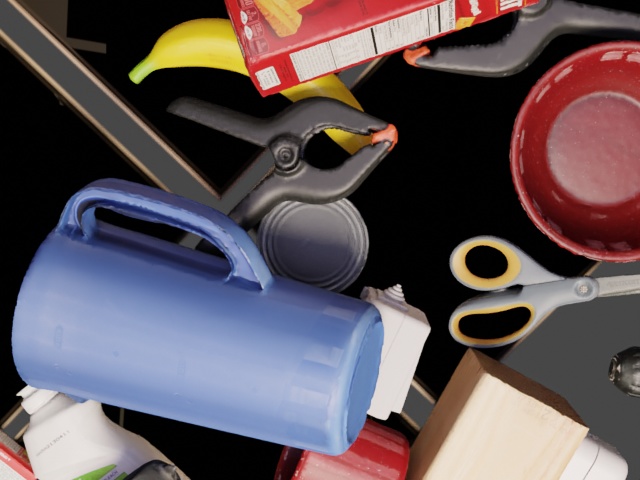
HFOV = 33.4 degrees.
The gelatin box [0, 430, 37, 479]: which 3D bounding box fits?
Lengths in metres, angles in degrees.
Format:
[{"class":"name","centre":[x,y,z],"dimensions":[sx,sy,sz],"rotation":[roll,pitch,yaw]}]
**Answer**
[{"class":"gelatin box","centre":[-0.278,0.195,0.858],"dimensions":[0.073,0.030,0.089],"rotation":[40,96,-5]}]

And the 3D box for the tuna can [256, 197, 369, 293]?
[{"class":"tuna can","centre":[-0.005,0.001,0.825],"dimensions":[0.086,0.034,0.086],"rotation":[0,97,1]}]

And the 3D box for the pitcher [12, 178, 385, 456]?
[{"class":"pitcher","centre":[-0.082,0.061,0.753],"dimensions":[0.243,0.149,0.145],"rotation":[13,72,14]}]

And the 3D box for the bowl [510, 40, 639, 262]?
[{"class":"bowl","centre":[0.219,-0.067,0.801],"dimensions":[0.162,0.055,0.162],"rotation":[0,97,1]}]

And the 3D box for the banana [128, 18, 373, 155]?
[{"class":"banana","centre":[-0.042,-0.124,0.812],"dimensions":[0.198,0.037,0.070],"rotation":[19,113,0]}]

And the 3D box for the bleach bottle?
[{"class":"bleach bottle","centre":[-0.143,0.205,0.840],"dimensions":[0.102,0.068,0.251],"rotation":[-38,93,6]}]

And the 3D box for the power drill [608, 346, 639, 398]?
[{"class":"power drill","centre":[0.324,0.045,0.814],"dimensions":[0.184,0.057,0.188],"rotation":[7,99,-1]}]

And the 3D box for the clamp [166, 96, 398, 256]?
[{"class":"clamp","centre":[-0.027,-0.050,0.787],"dimensions":[0.171,0.039,0.120],"rotation":[-3,97,11]}]

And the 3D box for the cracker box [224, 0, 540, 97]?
[{"class":"cracker box","centre":[0.029,-0.217,0.756],"dimensions":[0.214,0.072,0.164],"rotation":[-19,76,4]}]

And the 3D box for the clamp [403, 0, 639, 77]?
[{"class":"clamp","centre":[0.155,-0.193,0.796],"dimensions":[0.210,0.036,0.164],"rotation":[-20,96,4]}]

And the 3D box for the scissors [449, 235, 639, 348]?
[{"class":"scissors","centre":[0.186,0.021,0.811],"dimensions":[0.202,0.016,0.096],"rotation":[-23,88,17]}]

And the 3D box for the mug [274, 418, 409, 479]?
[{"class":"mug","centre":[0.014,0.183,0.812],"dimensions":[0.081,0.117,0.093],"rotation":[22,141,-7]}]

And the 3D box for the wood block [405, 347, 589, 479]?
[{"class":"wood block","centre":[0.107,0.199,0.819],"dimensions":[0.090,0.091,0.206],"rotation":[29,97,-3]}]
